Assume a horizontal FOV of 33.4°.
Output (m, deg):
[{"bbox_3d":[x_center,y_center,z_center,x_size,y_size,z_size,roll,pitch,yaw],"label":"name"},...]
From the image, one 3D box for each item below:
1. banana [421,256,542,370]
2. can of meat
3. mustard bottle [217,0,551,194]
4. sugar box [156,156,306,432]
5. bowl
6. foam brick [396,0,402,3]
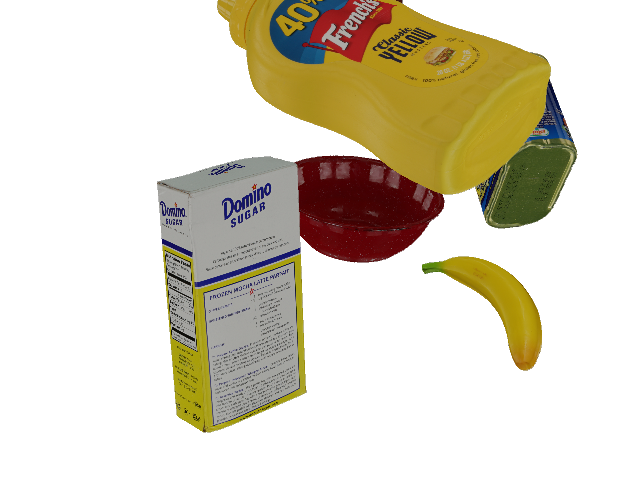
[{"bbox_3d":[0.183,0.066,1.112,0.069,0.037,0.198,-34,38,-7],"label":"banana"},{"bbox_3d":[0.141,-0.070,0.774,0.057,0.084,0.102,-5,-34,-9],"label":"can of meat"},{"bbox_3d":[0.019,-0.096,0.571,0.192,0.058,0.096,30,53,29],"label":"mustard bottle"},{"bbox_3d":[-0.059,0.036,0.738,0.093,0.176,0.048,-18,23,-38],"label":"sugar box"},{"bbox_3d":[0.034,-0.024,1.009,0.162,0.055,0.162,5,27,-3],"label":"bowl"},{"bbox_3d":[0.040,-0.205,0.893,0.053,0.078,0.051,12,47,12],"label":"foam brick"}]
